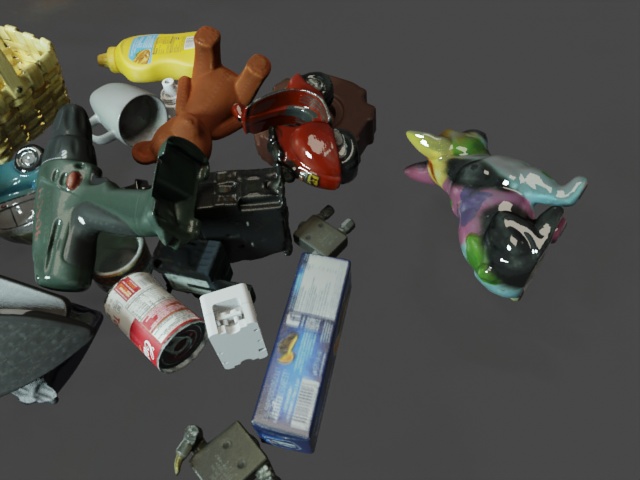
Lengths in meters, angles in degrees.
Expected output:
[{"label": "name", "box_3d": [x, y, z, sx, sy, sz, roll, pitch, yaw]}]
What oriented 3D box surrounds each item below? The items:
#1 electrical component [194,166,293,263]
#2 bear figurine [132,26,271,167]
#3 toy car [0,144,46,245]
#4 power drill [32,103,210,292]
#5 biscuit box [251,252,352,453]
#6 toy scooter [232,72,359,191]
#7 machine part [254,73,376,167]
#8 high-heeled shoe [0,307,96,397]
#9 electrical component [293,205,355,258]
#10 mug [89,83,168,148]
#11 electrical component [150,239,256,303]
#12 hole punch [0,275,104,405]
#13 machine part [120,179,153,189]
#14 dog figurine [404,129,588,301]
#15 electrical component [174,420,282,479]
[{"label": "electrical component", "box_3d": [-0.103, -0.025, 0.641, 0.134, 0.114, 0.058, -7, 51, -1]}, {"label": "bear figurine", "box_3d": [-0.166, -0.178, 0.745, 0.120, 0.132, 0.196, 30, 53, -4]}, {"label": "toy car", "box_3d": [-0.369, -0.047, 0.683, 0.162, 0.109, 0.103, -19, 73, 0]}, {"label": "power drill", "box_3d": [-0.227, -0.061, 0.584, 0.207, 0.086, 0.232, -2, 73, 19]}, {"label": "biscuit box", "box_3d": [-0.013, 0.114, 0.570, 0.059, 0.062, 0.203, 10, 57, 9]}, {"label": "toy scooter", "box_3d": [-0.035, -0.135, 0.667, 0.135, 0.075, 0.184, -9, 60, -14]}, {"label": "machine part", "box_3d": [-0.007, -0.167, 0.770, 0.179, 0.056, 0.179, -1, 55, 1]}, {"label": "high-heeled shoe", "box_3d": [-0.357, 0.095, 0.536, 0.249, 0.086, 0.145, -4, 15, -21]}, {"label": "electrical component", "box_3d": [-0.001, -0.002, 0.674, 0.063, 0.021, 0.094, 34, 64, 24]}, {"label": "mug", "box_3d": [-0.296, -0.181, 0.789, 0.107, 0.080, 0.109, 32, 67, 34]}, {"label": "electrical component", "box_3d": [-0.129, 0.037, 0.624, 0.119, 0.074, 0.048, 7, 56, 13]}, {"label": "hole punch", "box_3d": [-0.317, 0.107, 0.589, 0.142, 0.092, 0.115, 18, 81, 5]}, {"label": "machine part", "box_3d": [-0.202, -0.050, 0.697, 0.139, 0.039, 0.084, -10, 67, 10]}, {"label": "dog figurine", "box_3d": [0.183, -0.050, 0.650, 0.219, 0.108, 0.191, 30, 65, 27]}, {"label": "electrical component", "box_3d": [-0.091, 0.218, 0.513, 0.078, 0.045, 0.102, -33, 60, -16]}]
